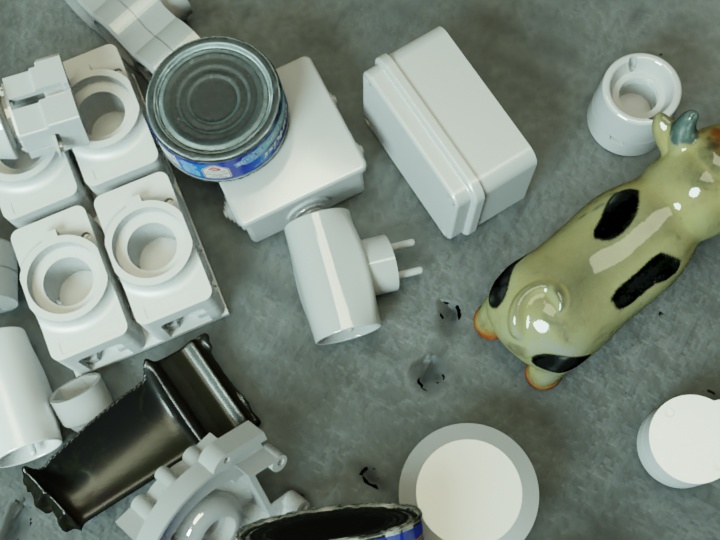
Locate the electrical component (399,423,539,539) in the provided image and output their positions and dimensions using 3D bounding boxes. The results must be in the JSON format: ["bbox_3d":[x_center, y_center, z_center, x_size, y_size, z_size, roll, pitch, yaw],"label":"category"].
[{"bbox_3d":[0.063,0.133,0.635,0.080,0.051,0.080,-1,74,3],"label":"electrical component"}]

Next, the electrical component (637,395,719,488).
[{"bbox_3d":[0.237,0.091,0.626,0.138,0.073,0.052,-10,74,0],"label":"electrical component"}]

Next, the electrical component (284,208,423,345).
[{"bbox_3d":[0.000,0.000,0.680,0.079,0.043,0.077,-14,78,-10],"label":"electrical component"}]

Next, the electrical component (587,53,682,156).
[{"bbox_3d":[0.179,-0.108,0.699,0.055,0.047,0.055,-1,74,3],"label":"electrical component"}]

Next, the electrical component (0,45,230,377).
[{"bbox_3d":[-0.170,-0.041,0.691,0.105,0.060,0.186,-23,74,-4],"label":"electrical component"}]

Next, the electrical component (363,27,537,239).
[{"bbox_3d":[0.054,-0.085,0.683,0.057,0.078,0.113,-31,75,-9],"label":"electrical component"}]

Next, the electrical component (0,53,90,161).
[{"bbox_3d":[-0.200,-0.095,0.652,0.055,0.048,0.066,-19,74,-10],"label":"electrical component"}]

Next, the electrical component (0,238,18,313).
[{"bbox_3d":[-0.282,0.027,0.676,0.138,0.052,0.073,-9,73,8],"label":"electrical component"}]

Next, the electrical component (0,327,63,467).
[{"bbox_3d":[-0.235,0.086,0.667,0.079,0.043,0.077,-23,74,-4],"label":"electrical component"}]

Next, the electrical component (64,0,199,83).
[{"bbox_3d":[-0.140,-0.178,0.732,0.074,0.052,0.138,-44,77,-9],"label":"electrical component"}]

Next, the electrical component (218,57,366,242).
[{"bbox_3d":[-0.052,-0.076,0.701,0.100,0.048,0.099,-26,75,-4],"label":"electrical component"}]
